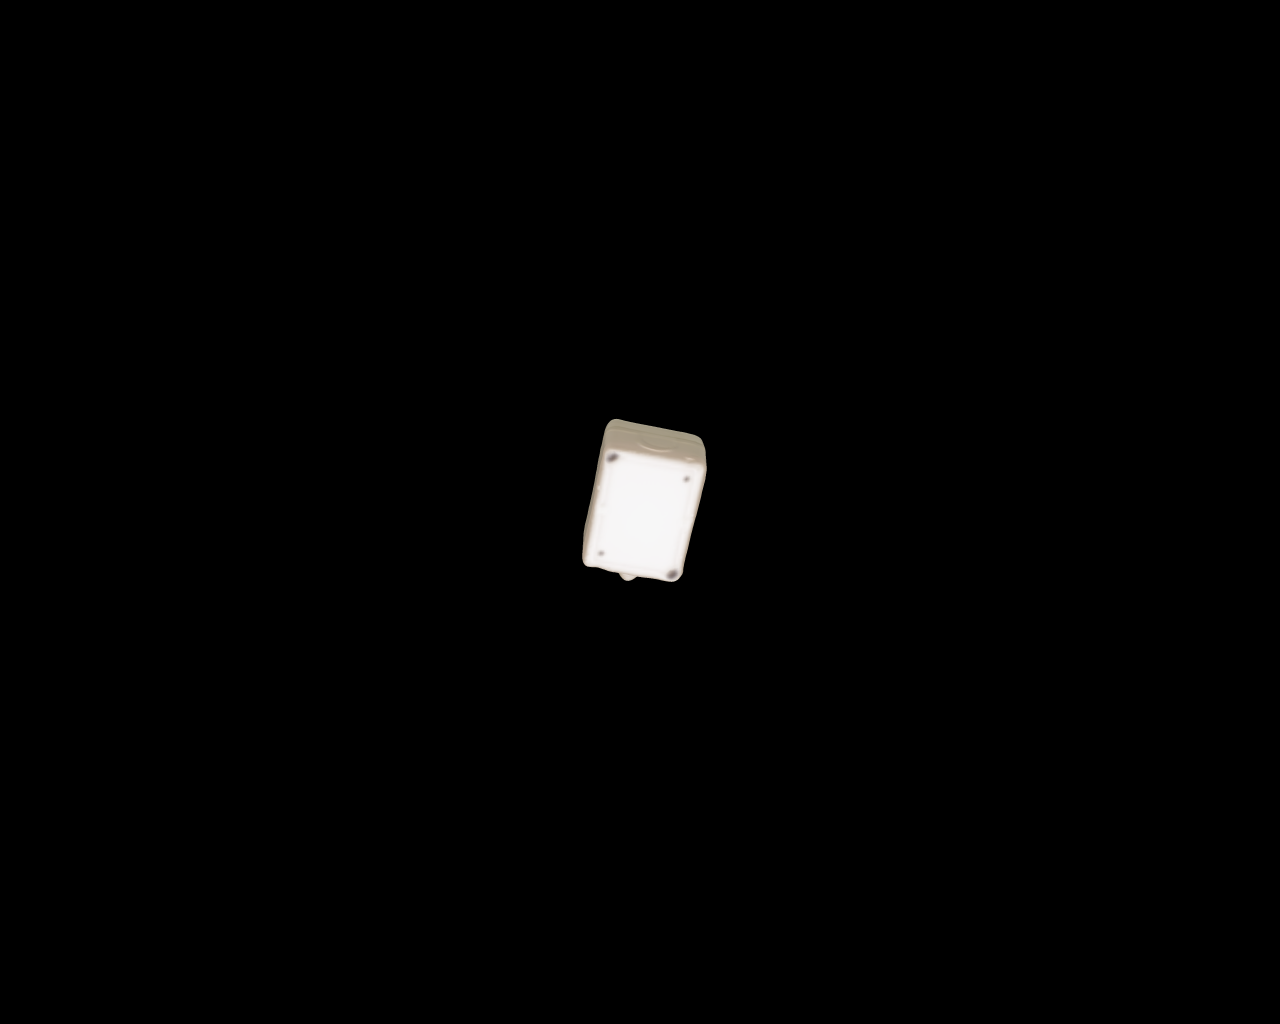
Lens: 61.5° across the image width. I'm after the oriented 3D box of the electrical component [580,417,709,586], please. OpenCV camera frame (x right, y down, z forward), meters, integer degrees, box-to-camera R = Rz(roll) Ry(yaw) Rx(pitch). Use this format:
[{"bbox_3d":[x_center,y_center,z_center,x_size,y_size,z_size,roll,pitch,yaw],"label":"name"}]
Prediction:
[{"bbox_3d":[0.001,-0.003,0.650,0.062,0.096,0.061,11,24,-5],"label":"electrical component"}]
